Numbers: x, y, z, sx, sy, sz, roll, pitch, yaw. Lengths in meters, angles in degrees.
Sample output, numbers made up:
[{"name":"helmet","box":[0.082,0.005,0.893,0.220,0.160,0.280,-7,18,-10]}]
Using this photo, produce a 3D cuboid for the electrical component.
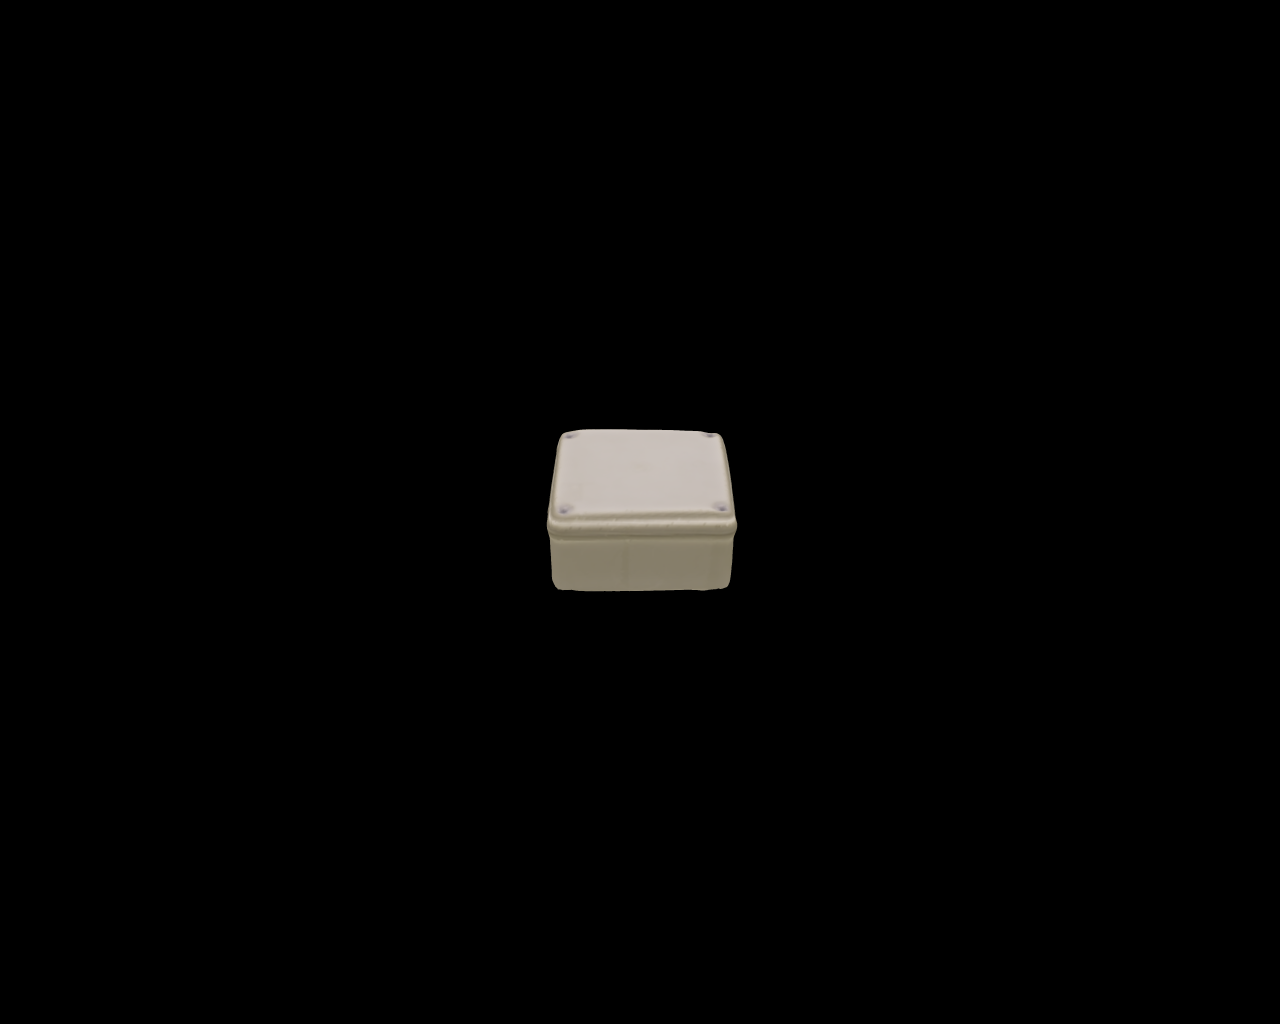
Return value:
[{"name":"electrical component","box":[0.001,-0.003,0.650,0.109,0.056,0.109,0,32,0]}]
